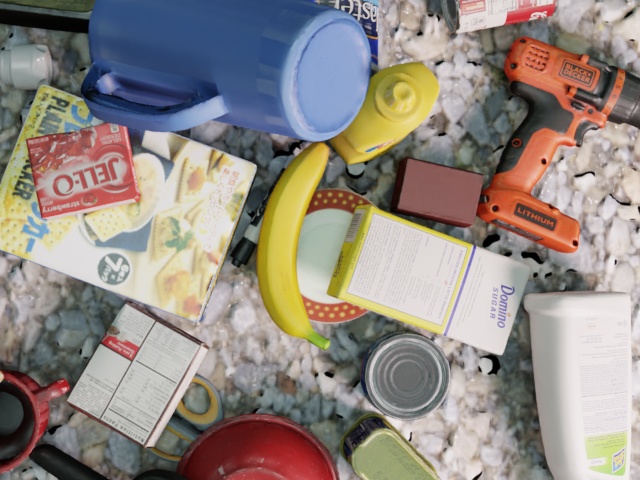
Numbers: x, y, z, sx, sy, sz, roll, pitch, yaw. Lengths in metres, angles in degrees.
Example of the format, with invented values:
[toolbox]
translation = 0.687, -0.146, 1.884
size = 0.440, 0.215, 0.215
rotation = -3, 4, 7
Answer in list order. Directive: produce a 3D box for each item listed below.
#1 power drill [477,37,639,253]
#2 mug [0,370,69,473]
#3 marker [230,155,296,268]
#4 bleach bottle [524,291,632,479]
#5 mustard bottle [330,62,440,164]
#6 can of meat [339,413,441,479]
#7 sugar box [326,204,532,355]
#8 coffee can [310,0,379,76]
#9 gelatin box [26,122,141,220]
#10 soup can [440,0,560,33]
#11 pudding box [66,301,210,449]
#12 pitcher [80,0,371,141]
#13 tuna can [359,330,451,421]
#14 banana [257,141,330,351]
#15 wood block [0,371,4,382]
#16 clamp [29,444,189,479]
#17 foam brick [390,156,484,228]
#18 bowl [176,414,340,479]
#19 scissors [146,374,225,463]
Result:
[power drill]
translation = 0.244, -0.086, 1.036
size = 0.184, 0.057, 0.187
rotation = 22, 84, 1
[mug]
translation = -0.285, 0.157, 0.981
size = 0.117, 0.081, 0.093
rotation = -28, 90, -4
[marker]
translation = -0.051, -0.027, 1.031
size = 0.020, 0.020, 0.121
rotation = 31, 83, -2
[bleach bottle]
translation = 0.248, 0.175, 1.015
size = 0.102, 0.068, 0.251
rotation = -1, 89, -27
[mustard bottle]
translation = 0.061, -0.116, 0.957
size = 0.096, 0.191, 0.058
rotation = -36, 90, -4
[can of meat]
translation = 0.070, 0.215, 0.999
size = 0.057, 0.084, 0.102
rotation = -45, 91, -4
[sugar box]
translation = 0.104, 0.038, 1.013
size = 0.176, 0.048, 0.093
rotation = 21, 87, -17
[coffee can]
translation = 0.006, -0.225, 1.003
size = 0.102, 0.103, 0.140
rotation = 2, 87, -3
[gelatin box]
translation = -0.210, -0.062, 0.952
size = 0.089, 0.030, 0.073
rotation = -12, 87, -4
[soup can]
translation = 0.172, -0.241, 1.031
size = 0.102, 0.068, 0.068
rotation = -11, 88, -3
[pudding box]
translation = -0.170, 0.126, 1.002
size = 0.090, 0.039, 0.113
rotation = 29, 84, 8
[pitcher]
translation = -0.084, -0.154, 0.918
size = 0.243, 0.144, 0.149
rotation = 20, 100, 38
[tuna can]
translation = 0.082, 0.130, 1.028
size = 0.086, 0.034, 0.086
rotation = 0, 88, -3
[banana]
translation = -0.025, 0.005, 1.002
size = 0.069, 0.037, 0.198
rotation = -1, 84, 2
[wood block]
translation = -0.383, 0.076, 0.930
size = 0.206, 0.090, 0.091
rotation = 39, 85, 29
[clamp]
translation = -0.175, 0.250, 0.974
size = 0.210, 0.036, 0.164
rotation = -18, 86, 23
[foam brick]
translation = 0.112, -0.045, 1.027
size = 0.078, 0.053, 0.051
rotation = 13, 87, -3
[bowl]
translation = -0.059, 0.246, 0.991
size = 0.162, 0.055, 0.162
rotation = 0, 98, 0
[scissors]
translation = -0.079, 0.196, 1.025
size = 0.201, 0.016, 0.096
rotation = 21, 87, -3
